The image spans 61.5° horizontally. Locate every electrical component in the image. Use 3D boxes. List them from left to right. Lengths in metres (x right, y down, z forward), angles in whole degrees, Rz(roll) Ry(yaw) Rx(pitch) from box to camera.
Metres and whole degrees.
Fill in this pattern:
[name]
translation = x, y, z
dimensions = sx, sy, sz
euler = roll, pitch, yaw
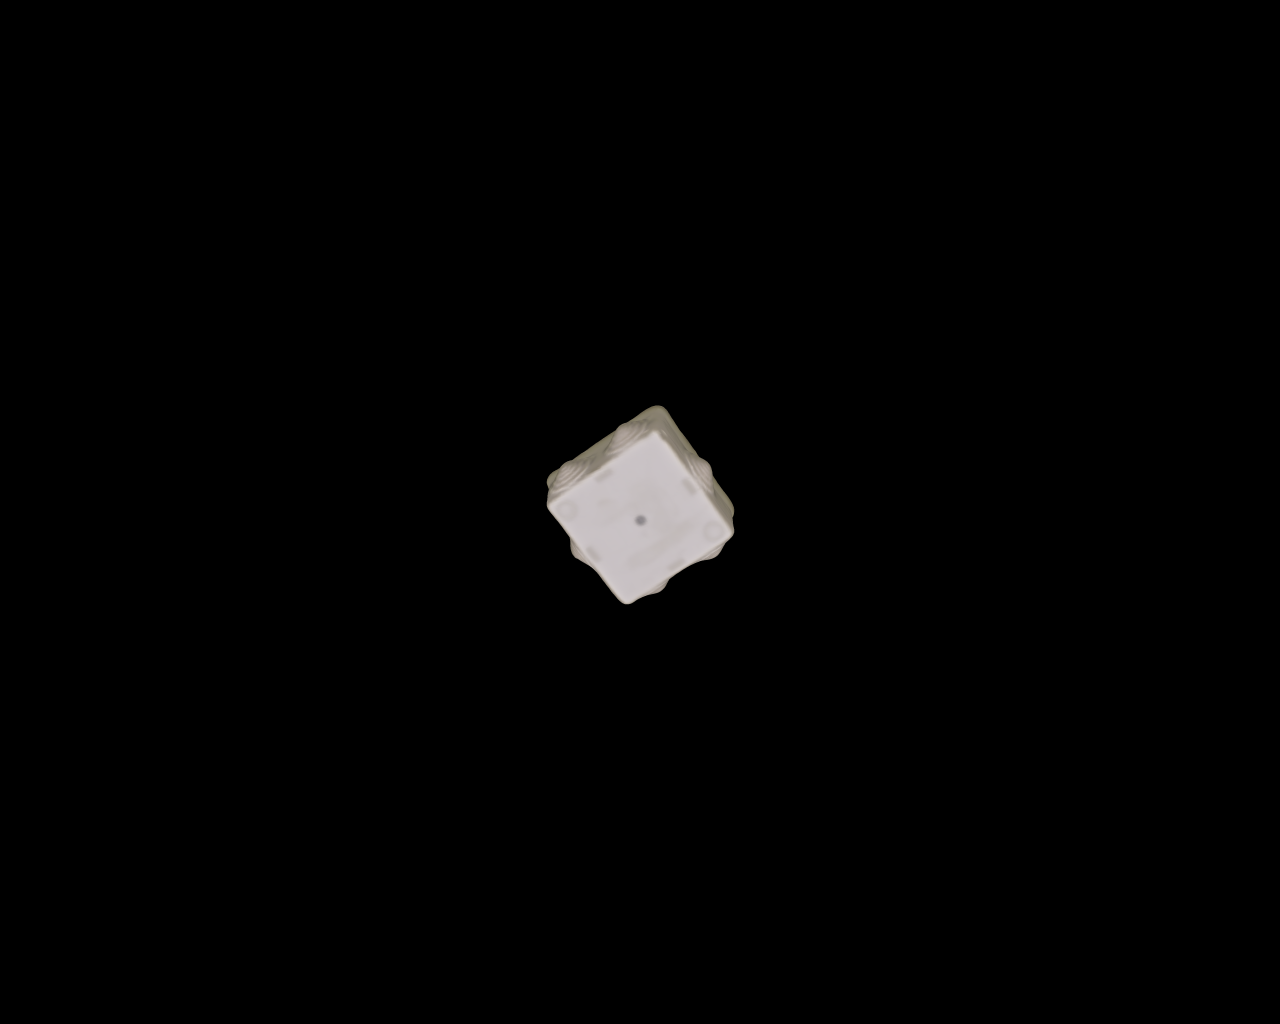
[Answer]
[electrical component]
translation = 0.001, -0.003, 0.650
dimensions = 0.099, 0.099, 0.048
euler = -33, 16, 11
